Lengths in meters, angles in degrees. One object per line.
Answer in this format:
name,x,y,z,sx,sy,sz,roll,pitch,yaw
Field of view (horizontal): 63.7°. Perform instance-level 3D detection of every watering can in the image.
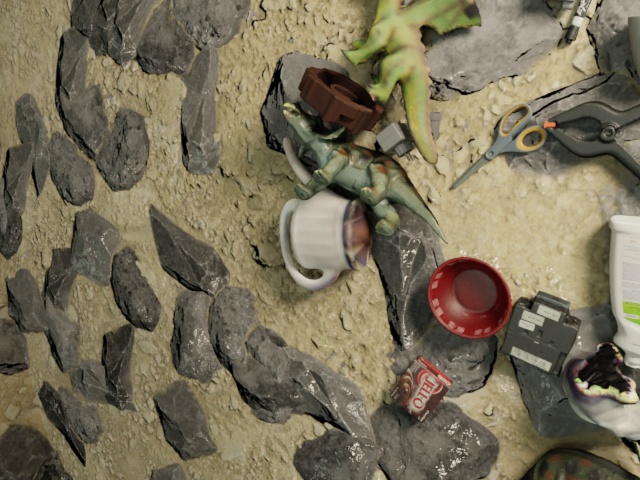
watering can,0.003,-0.057,1.128,0.224,0.346,0.104,1,6,30

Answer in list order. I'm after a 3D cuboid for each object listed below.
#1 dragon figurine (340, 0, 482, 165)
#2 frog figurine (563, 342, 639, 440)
dragon figurine,0.186,-0.367,0.965,0.240,0.414,0.122,-38,-14,22
frog figurine,0.487,0.277,0.884,0.123,0.156,0.140,-25,33,-1
